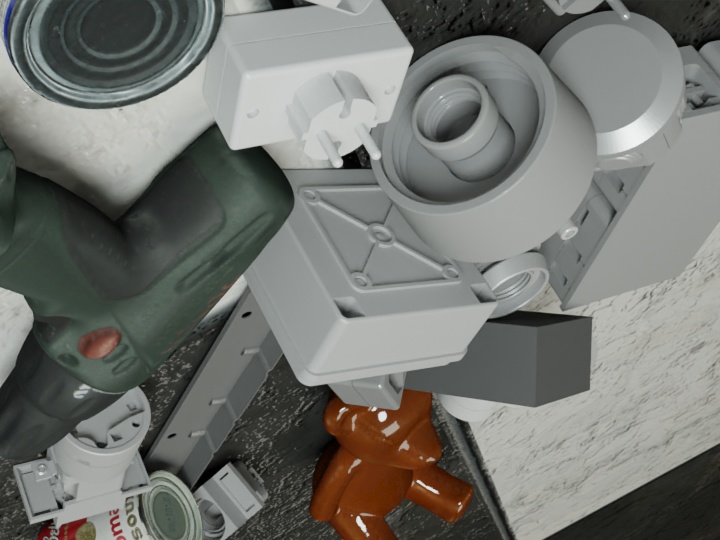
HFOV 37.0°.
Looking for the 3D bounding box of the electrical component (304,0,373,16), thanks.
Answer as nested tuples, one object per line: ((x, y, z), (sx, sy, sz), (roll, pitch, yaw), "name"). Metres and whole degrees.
((-0.017, -0.155, 0.371), (0.109, 0.056, 0.108), (5, 137, -45), "electrical component")

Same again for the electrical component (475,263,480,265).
((0.062, -0.028, 0.646), (0.047, 0.055, 0.055), (-24, 151, -16), "electrical component")

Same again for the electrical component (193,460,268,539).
((-0.107, 0.181, 0.825), (0.081, 0.042, 0.064), (-42, 176, 24), "electrical component")

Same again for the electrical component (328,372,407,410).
((-0.008, 0.038, 0.680), (0.076, 0.083, 0.047), (5, 158, 19), "electrical component")

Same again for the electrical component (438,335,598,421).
((0.133, 0.071, 0.867), (0.138, 0.052, 0.073), (-14, 148, -25), "electrical component")

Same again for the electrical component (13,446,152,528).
((-0.178, 0.129, 0.698), (0.081, 0.042, 0.063), (-11, 145, -29), "electrical component")

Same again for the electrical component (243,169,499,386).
((0.000, 0.000, 0.580), (0.109, 0.108, 0.056), (-5, 140, -37), "electrical component")

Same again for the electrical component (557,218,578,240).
((0.112, -0.045, 0.655), (0.035, 0.061, 0.035), (-22, 150, -13), "electrical component")

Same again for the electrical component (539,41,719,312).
((0.191, -0.062, 0.698), (0.105, 0.060, 0.186), (-14, 148, -24), "electrical component")

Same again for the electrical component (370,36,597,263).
((0.056, -0.064, 0.533), (0.108, 0.108, 0.060), (-36, 144, 12), "electrical component")

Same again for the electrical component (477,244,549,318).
((0.087, -0.006, 0.699), (0.078, 0.057, 0.058), (-15, 148, -24), "electrical component")

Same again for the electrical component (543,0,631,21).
((0.094, -0.139, 0.472), (0.047, 0.076, 0.066), (-39, 150, 18), "electrical component")

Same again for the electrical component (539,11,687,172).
((0.136, -0.094, 0.581), (0.080, 0.080, 0.051), (-36, 156, 12), "electrical component")

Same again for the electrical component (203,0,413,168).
((-0.016, -0.075, 0.479), (0.083, 0.075, 0.047), (-14, 148, -25), "electrical component")

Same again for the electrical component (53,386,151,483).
((-0.159, 0.097, 0.654), (0.055, 0.055, 0.047), (-11, 150, -29), "electrical component")
